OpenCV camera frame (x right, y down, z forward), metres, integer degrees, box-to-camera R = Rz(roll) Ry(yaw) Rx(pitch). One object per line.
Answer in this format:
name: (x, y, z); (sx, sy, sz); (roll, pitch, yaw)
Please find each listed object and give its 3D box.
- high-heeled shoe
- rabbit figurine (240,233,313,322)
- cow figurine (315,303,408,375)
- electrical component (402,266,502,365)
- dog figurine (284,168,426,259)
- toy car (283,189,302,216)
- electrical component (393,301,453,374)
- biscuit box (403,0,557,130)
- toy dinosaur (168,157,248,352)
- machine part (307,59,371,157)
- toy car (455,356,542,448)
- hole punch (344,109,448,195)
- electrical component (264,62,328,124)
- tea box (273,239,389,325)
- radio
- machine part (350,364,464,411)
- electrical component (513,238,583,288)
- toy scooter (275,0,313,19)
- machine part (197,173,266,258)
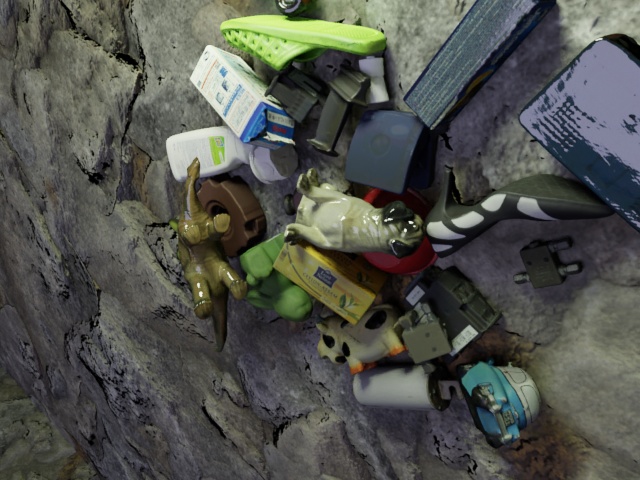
high-heeled shoe: (0.249, -0.014, 0.715); (0.249, 0.086, 0.145); (19, 126, 40)
rabbit figurine: (-0.086, 0.089, 1.043); (0.159, 0.121, 0.170); (-23, 97, 52)
cow figurine: (0.067, 0.170, 0.960); (0.195, 0.085, 0.127); (-34, 68, 38)
electrical component: (0.195, 0.109, 0.839); (0.134, 0.058, 0.115); (47, 133, 15)
dog figurine: (0.056, -0.024, 0.808); (0.191, 0.172, 0.121); (15, 105, 3)
toy car: (-0.002, -0.003, 0.966); (0.089, 0.053, 0.202); (-9, 106, 23)
electrical component: (0.158, 0.150, 0.824); (0.078, 0.045, 0.102); (-31, 91, 18)
biscuit box: (0.192, -0.231, 0.668); (0.063, 0.059, 0.202); (52, 136, 12)
toy dinosaur: (-0.221, 0.063, 1.059); (0.199, 0.105, 0.470); (-139, 42, -56)
machine part: (0.028, -0.189, 0.797); (0.084, 0.039, 0.138); (51, 128, 36)
toy car: (0.270, 0.231, 0.794); (0.103, 0.161, 0.109); (-20, 89, 2)
hole punch: (0.102, -0.129, 0.785); (0.142, 0.092, 0.115); (20, 120, 38)
electrical component: (-0.020, -0.225, 0.854); (0.119, 0.075, 0.047); (34, 133, -11)
tea box: (0.020, 0.052, 0.893); (0.170, 0.098, 0.068); (33, 119, 6)
radio: (0.347, -0.108, 0.581); (0.230, 0.073, 0.131); (47, 134, 13)
machine part: (0.143, 0.258, 0.948); (0.243, 0.079, 0.079); (-16, 100, 46)
electrical component: (0.301, 0.031, 0.728); (0.094, 0.021, 0.063); (-21, 96, 47)
toy scooter: (-0.062, -0.434, 0.788); (0.184, 0.075, 0.135); (47, 135, 10)
machine part: (-0.193, -0.049, 1.116); (0.180, 0.056, 0.179); (20, 123, 33)
